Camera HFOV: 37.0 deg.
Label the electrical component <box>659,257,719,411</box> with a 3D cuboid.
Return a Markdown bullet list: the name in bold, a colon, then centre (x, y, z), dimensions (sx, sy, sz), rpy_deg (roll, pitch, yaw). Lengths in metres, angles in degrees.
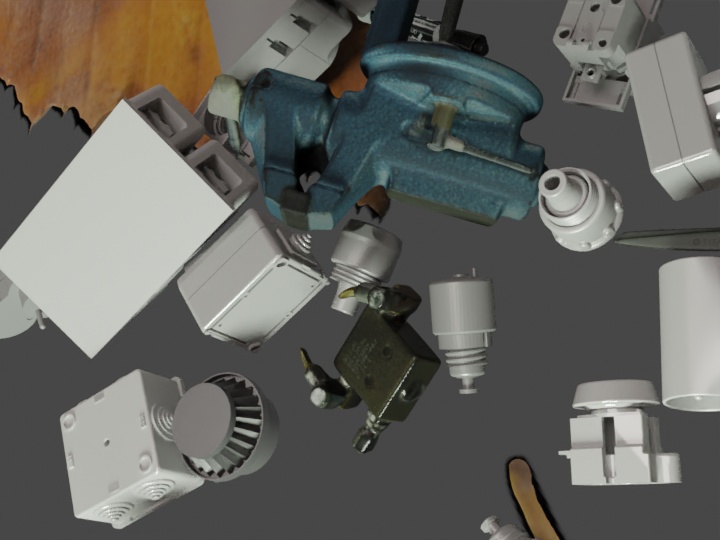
- **electrical component**: centre (0.203, 0.034, 0.582), dimensions (0.079, 0.044, 0.077), rpy_deg (-8, 68, 31)

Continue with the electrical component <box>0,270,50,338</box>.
- **electrical component**: centre (-0.267, 0.015, 0.896), dimensions (0.138, 0.052, 0.073), rpy_deg (-38, 56, 16)

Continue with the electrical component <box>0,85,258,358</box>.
- **electrical component**: centre (-0.173, -0.035, 0.799), dimensions (0.105, 0.060, 0.186), rpy_deg (46, 120, -4)

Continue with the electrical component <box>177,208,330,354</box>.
- **electrical component**: centre (-0.073, 0.001, 0.767), dimensions (0.096, 0.062, 0.061), rpy_deg (-43, 54, 13)

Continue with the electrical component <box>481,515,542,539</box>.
- **electrical component**: centre (0.096, 0.170, 0.604), dimensions (0.040, 0.040, 0.078), rpy_deg (-49, 53, 9)

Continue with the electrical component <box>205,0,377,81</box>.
- **electrical component**: centre (-0.028, -0.224, 0.802), dimensions (0.186, 0.060, 0.105), rpy_deg (-40, 46, 26)

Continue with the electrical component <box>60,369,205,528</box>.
- **electrical component**: centre (-0.170, 0.131, 0.791), dimensions (0.100, 0.048, 0.099), rpy_deg (-31, 58, 21)

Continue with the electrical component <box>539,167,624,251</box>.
- **electrical component**: centre (0.128, -0.042, 0.649), dimensions (0.048, 0.062, 0.048), rpy_deg (-12, 66, 30)

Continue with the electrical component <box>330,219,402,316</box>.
- **electrical component**: centre (0.000, 0.000, 0.731), dimensions (0.043, 0.043, 0.062), rpy_deg (19, 85, 37)

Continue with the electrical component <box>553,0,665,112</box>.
- **electrical component**: centre (0.154, -0.144, 0.670), dimensions (0.042, 0.064, 0.081), rpy_deg (16, 82, 38)

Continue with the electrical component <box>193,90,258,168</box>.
- **electrical component**: centre (-0.087, -0.107, 0.816), dimensions (0.081, 0.064, 0.042), rpy_deg (38, 94, 37)

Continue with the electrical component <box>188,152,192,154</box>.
- **electrical component**: centre (-0.143, -0.068, 0.848), dimensions (0.055, 0.047, 0.055), rpy_deg (-12, 66, 30)

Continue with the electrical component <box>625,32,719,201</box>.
- **electrical component**: centre (0.205, -0.096, 0.628), dimensions (0.076, 0.047, 0.083), rpy_deg (-19, 63, 27)

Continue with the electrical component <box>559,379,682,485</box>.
- **electrical component**: centre (0.144, 0.091, 0.600), dimensions (0.066, 0.048, 0.055), rpy_deg (-9, 75, 31)

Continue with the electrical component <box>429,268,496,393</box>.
- **electrical component**: centre (0.066, 0.038, 0.675), dimensions (0.040, 0.040, 0.078), rpy_deg (-5, 87, 32)
